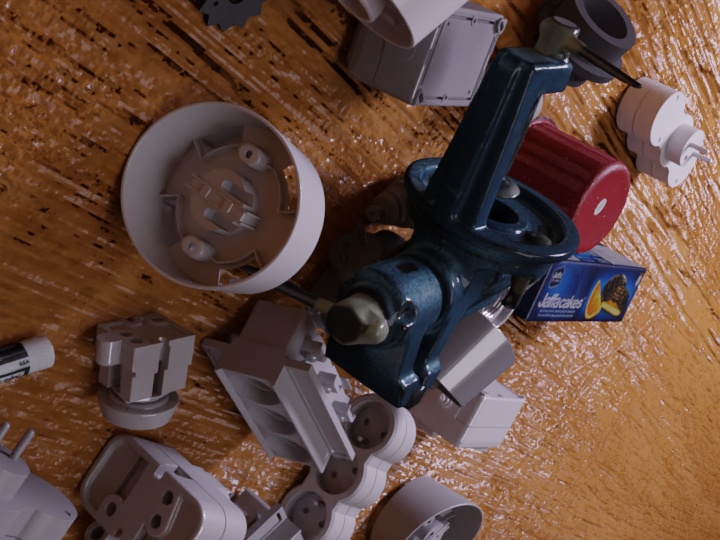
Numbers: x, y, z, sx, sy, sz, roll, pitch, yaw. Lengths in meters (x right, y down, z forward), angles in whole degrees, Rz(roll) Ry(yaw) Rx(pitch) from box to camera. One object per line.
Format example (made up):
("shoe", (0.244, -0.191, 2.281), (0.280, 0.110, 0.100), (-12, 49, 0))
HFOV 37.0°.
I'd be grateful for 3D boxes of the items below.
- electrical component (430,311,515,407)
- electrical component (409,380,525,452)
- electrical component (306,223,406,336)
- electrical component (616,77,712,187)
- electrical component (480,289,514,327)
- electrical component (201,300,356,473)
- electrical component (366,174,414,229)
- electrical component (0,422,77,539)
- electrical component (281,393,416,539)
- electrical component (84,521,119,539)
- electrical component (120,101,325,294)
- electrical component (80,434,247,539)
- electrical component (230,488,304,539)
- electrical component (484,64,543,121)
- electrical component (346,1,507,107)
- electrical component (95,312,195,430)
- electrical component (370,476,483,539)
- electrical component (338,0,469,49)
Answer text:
("electrical component", (0.064, 0.057, 0.829), (0.064, 0.099, 0.099), (-46, 146, -5))
("electrical component", (0.090, 0.122, 0.949), (0.096, 0.062, 0.061), (12, 108, -55))
("electrical component", (0.000, 0.000, 0.748), (0.077, 0.043, 0.079), (-42, 144, -21))
("electrical component", (0.290, -0.119, 0.988), (0.052, 0.074, 0.138), (-54, 147, -3))
("electrical component", (0.092, 0.013, 0.865), (0.078, 0.057, 0.058), (-31, 139, -34))
("electrical component", (-0.048, 0.079, 0.733), (0.121, 0.079, 0.063), (70, 39, -51))
("electrical component", (0.035, -0.048, 0.754), (0.078, 0.040, 0.040), (-20, 133, -42))
("electrical component", (-0.203, 0.114, 0.578), (0.073, 0.052, 0.138), (-56, 147, -1))
("electrical component", (-0.003, 0.170, 0.881), (0.138, 0.052, 0.074), (-55, 147, -1))
("electrical component", (-0.159, 0.184, 0.702), (0.043, 0.043, 0.062), (-44, 144, -18))
("electrical component", (-0.071, -0.036, 0.582), (0.099, 0.099, 0.064), (-59, 153, 4))
("electrical component", (-0.121, 0.150, 0.675), (0.053, 0.095, 0.059), (-56, 147, 0))
("electrical component", (-0.104, 0.224, 0.789), (0.121, 0.063, 0.078), (-41, 144, -22))
("electrical component", (0.113, -0.124, 0.787), (0.048, 0.048, 0.062), (-60, 154, 6))
("electrical component", (0.042, -0.141, 0.672), (0.096, 0.061, 0.061), (-12, 128, -56))
("electrical component", (-0.129, 0.060, 0.634), (0.066, 0.048, 0.055), (-11, 119, -48))
("electrical component", (0.060, 0.245, 1.014), (0.099, 0.064, 0.099), (-32, 140, -32))
("electrical component", (0.015, -0.168, 0.575), (0.064, 0.099, 0.099), (-47, 146, -3))
